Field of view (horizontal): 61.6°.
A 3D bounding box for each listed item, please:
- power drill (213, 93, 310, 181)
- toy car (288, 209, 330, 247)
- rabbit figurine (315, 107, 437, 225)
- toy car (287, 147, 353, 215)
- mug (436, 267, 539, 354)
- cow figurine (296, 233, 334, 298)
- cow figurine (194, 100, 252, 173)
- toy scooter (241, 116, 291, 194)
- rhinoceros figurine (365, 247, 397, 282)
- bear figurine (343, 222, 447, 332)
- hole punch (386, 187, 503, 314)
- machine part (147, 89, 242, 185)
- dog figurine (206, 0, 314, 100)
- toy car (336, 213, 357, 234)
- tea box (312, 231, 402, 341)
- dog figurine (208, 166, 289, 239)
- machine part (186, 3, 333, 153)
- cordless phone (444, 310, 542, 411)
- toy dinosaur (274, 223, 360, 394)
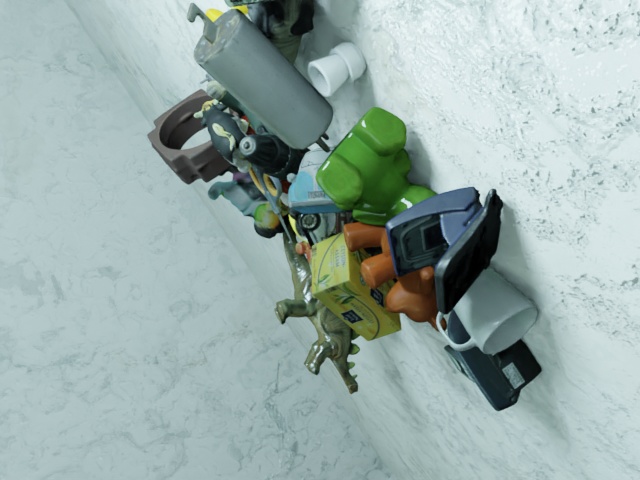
[{"bbox_3d":[-0.096,-0.187,0.885,0.207,0.086,0.232,51,-164,23],"label":"power drill"},{"bbox_3d":[-0.002,-0.003,1.007,0.201,0.056,0.074,65,170,-26],"label":"toy car"},{"bbox_3d":[0.081,-0.057,0.681,0.170,0.121,0.159,40,170,-5],"label":"rabbit figurine"},{"bbox_3d":[0.017,-0.091,0.821,0.161,0.109,0.102,-20,-72,-71],"label":"toy car"},{"bbox_3d":[0.194,0.083,0.670,0.080,0.109,0.107,49,-174,-50],"label":"mug"},{"bbox_3d":[0.042,0.077,1.128,0.085,0.127,0.195,-37,72,56],"label":"cow figurine"},{"bbox_3d":[-0.178,-0.205,0.976,0.167,0.068,0.098,53,-168,26],"label":"cow figurine"},{"bbox_3d":[-0.088,-0.162,1.048,0.183,0.075,0.135,57,165,-26],"label":"toy scooter"},{"bbox_3d":[0.081,0.055,0.947,0.190,0.112,0.073,50,-148,-44],"label":"rhinoceros figurine"},{"bbox_3d":[0.119,0.059,0.794,0.120,0.132,0.195,-114,9,-46],"label":"bear figurine"},{"bbox_3d":[0.141,0.003,0.608,0.092,0.116,0.142,35,159,35],"label":"hole punch"},{"bbox_3d":[-0.247,-0.224,1.147,0.201,0.201,0.087,41,163,39],"label":"machine part"},{"bbox_3d":[-0.067,-0.284,0.710,0.190,0.121,0.172,-48,46,45],"label":"dog figurine"},{"bbox_3d":[0.055,-0.011,0.992,0.089,0.053,0.201,48,166,35],"label":"toy car"},{"bbox_3d":[0.059,0.076,0.847,0.169,0.068,0.098,44,-148,-42],"label":"tea box"},{"bbox_3d":[-0.126,-0.110,1.191,0.219,0.191,0.108,22,-178,30],"label":"dog figurine"},{"bbox_3d":[-0.063,-0.185,0.638,0.243,0.079,0.079,37,179,-38],"label":"machine part"},{"bbox_3d":[0.221,0.158,0.799,0.146,0.089,0.184,55,170,-8],"label":"cordless phone"},{"bbox_3d":[-0.005,0.136,1.221,0.471,0.198,0.105,64,163,-6],"label":"toy dinosaur"}]
